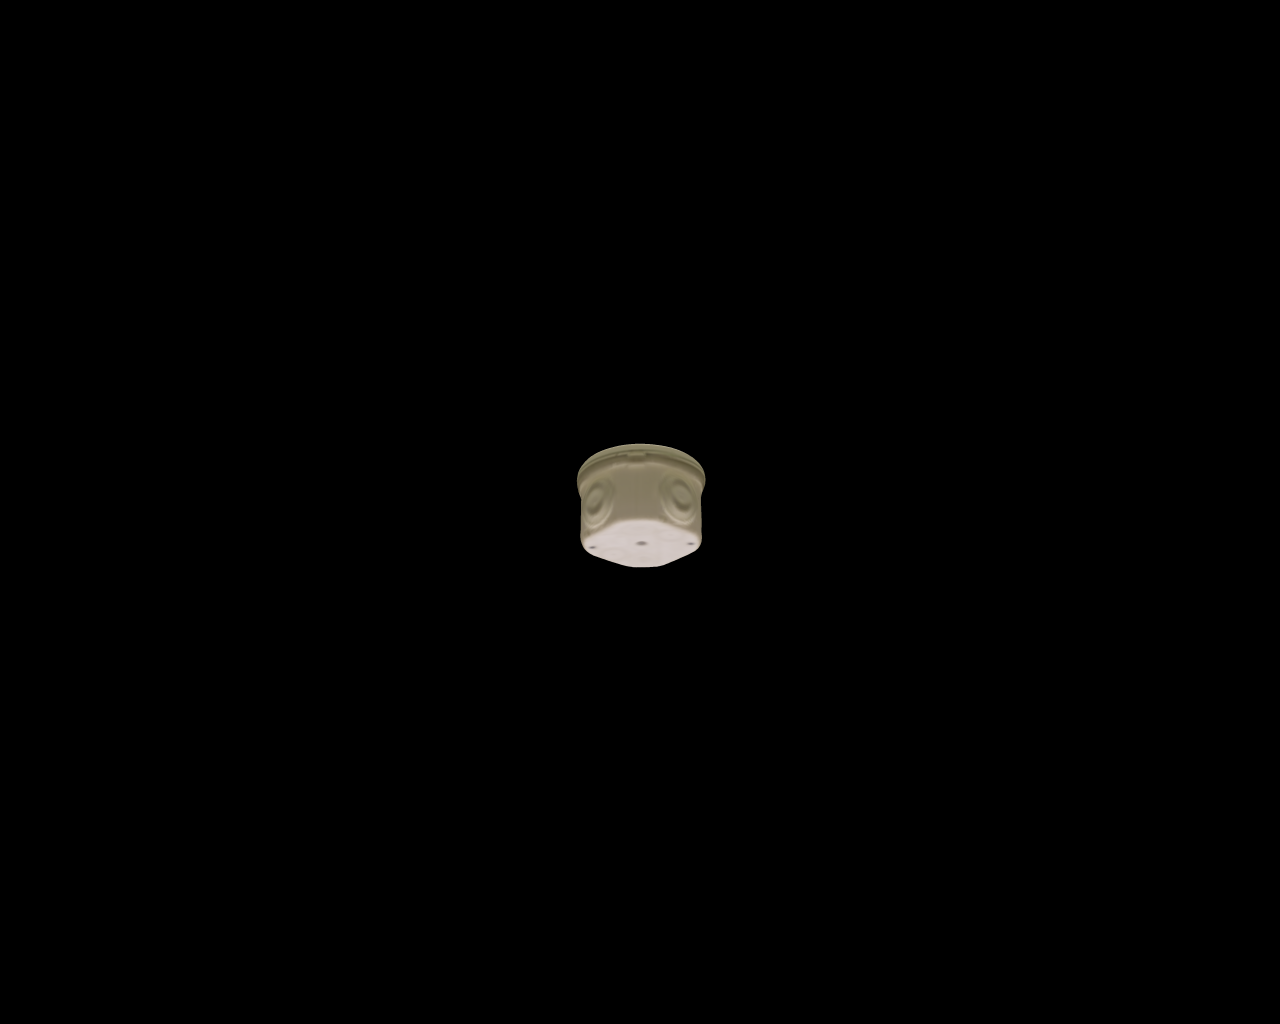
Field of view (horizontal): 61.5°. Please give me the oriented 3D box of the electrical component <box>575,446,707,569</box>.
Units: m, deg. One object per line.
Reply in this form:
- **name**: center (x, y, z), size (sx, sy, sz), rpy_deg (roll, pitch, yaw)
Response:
- **electrical component**: center (0.001, -0.003, 0.650), size (0.080, 0.051, 0.080), rpy_deg (0, -26, 0)
